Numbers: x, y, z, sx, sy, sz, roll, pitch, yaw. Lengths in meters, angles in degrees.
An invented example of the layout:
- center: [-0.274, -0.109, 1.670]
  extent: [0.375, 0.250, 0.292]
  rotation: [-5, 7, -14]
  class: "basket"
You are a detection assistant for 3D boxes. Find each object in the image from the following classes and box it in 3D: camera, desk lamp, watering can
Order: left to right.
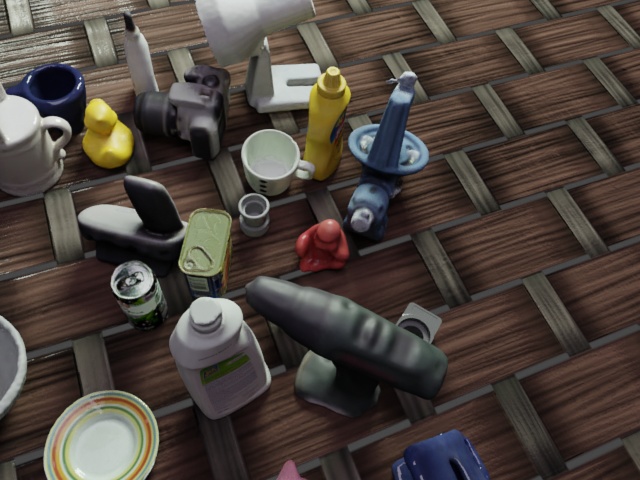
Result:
- center: [-0.447, -0.152, 0.799]
  extent: [0.173, 0.194, 0.100]
  rotation: [-28, 65, -20]
  class: "watering can"
- center: [-0.219, -0.217, 0.912]
  extent: [0.137, 0.101, 0.143]
  rotation: [6, 59, -1]
  class: "camera"
- center: [-0.088, -0.315, 0.916]
  extent: [0.203, 0.213, 0.118]
  rotation: [-7, 60, -9]
  class: "desk lamp"

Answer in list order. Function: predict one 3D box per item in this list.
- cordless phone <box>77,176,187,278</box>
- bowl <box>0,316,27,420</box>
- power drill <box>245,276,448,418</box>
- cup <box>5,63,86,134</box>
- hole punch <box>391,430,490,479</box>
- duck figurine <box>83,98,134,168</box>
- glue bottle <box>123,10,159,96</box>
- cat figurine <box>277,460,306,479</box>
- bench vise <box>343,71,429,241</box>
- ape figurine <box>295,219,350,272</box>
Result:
- center: [-0.249, -0.039, 0.755]
  extent: [0.147, 0.185, 0.094]
  rotation: [11, 59, 2]
  class: "cordless phone"
- center: [-0.426, 0.170, 0.679]
  extent: [0.167, 0.075, 0.167]
  rotation: [2, 59, -4]
  class: "bowl"
- center: [0.023, 0.133, 0.664]
  extent: [0.229, 0.208, 0.076]
  rotation: [18, 60, 6]
  class: "power drill"
- center: [-0.417, -0.209, 0.893]
  extent: [0.118, 0.095, 0.091]
  rotation: [-13, 61, -12]
  class: "cup"
- center: [0.147, 0.277, 0.658]
  extent: [0.101, 0.091, 0.108]
  rotation: [-19, 63, -15]
  class: "hole punch"
- center: [-0.333, -0.170, 0.883]
  extent: [0.077, 0.086, 0.104]
  rotation: [-16, 62, -14]
  class: "duck figurine"
- center: [-0.287, -0.289, 0.906]
  extent: [0.037, 0.173, 0.078]
  rotation: [-12, 61, -11]
  class: "glue bottle"
- center: [-0.038, 0.309, 0.607]
  extent: [0.067, 0.118, 0.128]
  rotation: [21, 60, 8]
  class: "cat figurine"
- center: [0.101, -0.112, 0.809]
  extent: [0.121, 0.220, 0.207]
  rotation: [3, 59, -3]
  class: "bench vise"
- center: [0.007, 0.003, 0.807]
  extent: [0.077, 0.092, 0.076]
  rotation: [30, 61, 13]
  class: "ape figurine"
